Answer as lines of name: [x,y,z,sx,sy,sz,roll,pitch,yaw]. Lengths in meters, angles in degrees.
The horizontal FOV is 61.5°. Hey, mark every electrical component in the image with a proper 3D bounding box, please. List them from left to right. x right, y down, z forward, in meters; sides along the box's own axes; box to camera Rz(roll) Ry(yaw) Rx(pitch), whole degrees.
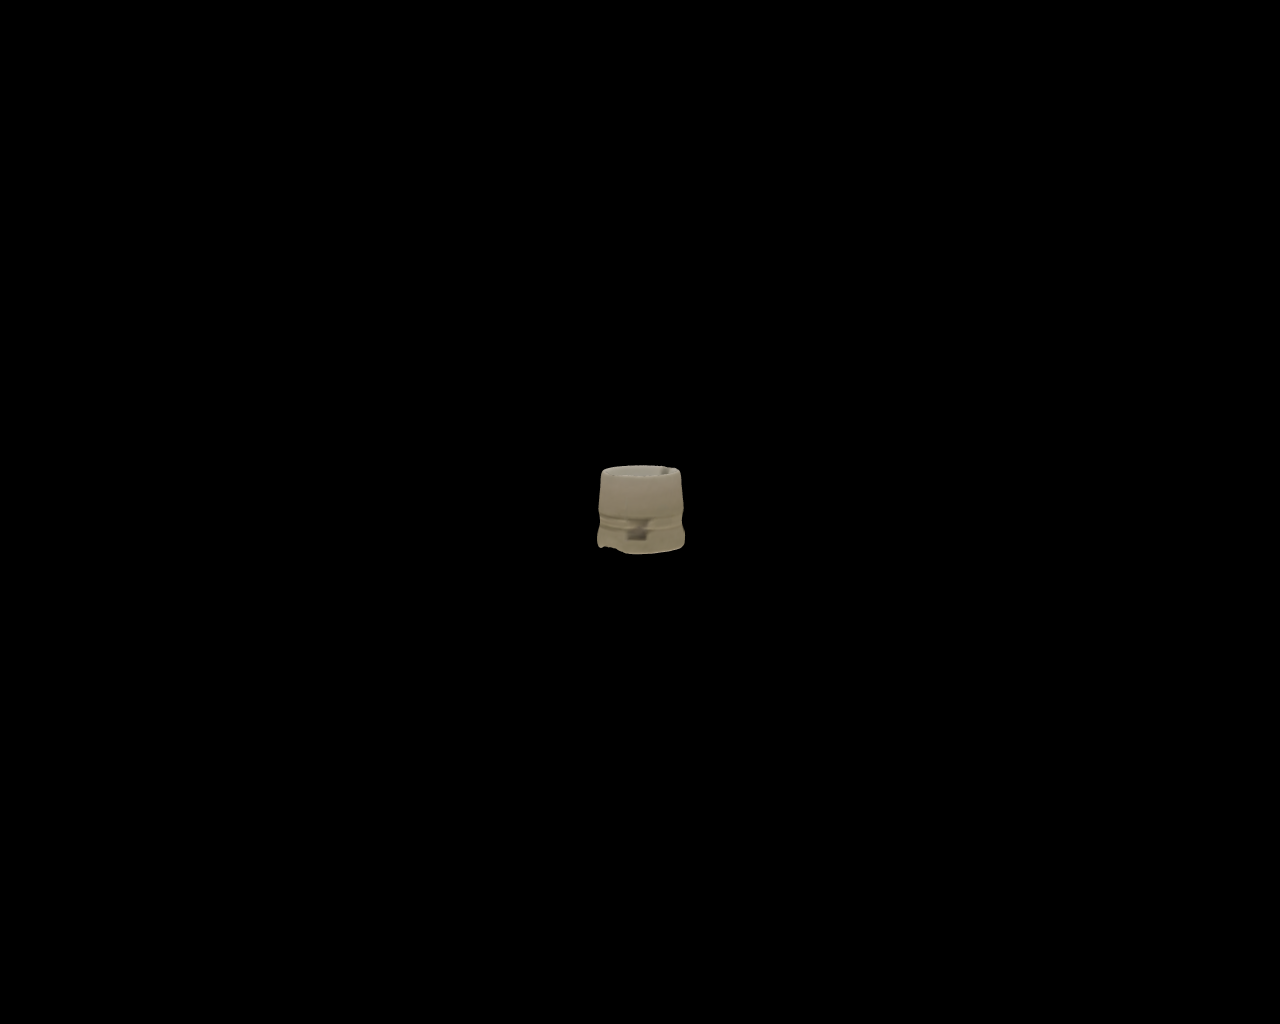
electrical component: [0.001,-0.003,0.650,0.055,0.047,0.055,0,10,0]
